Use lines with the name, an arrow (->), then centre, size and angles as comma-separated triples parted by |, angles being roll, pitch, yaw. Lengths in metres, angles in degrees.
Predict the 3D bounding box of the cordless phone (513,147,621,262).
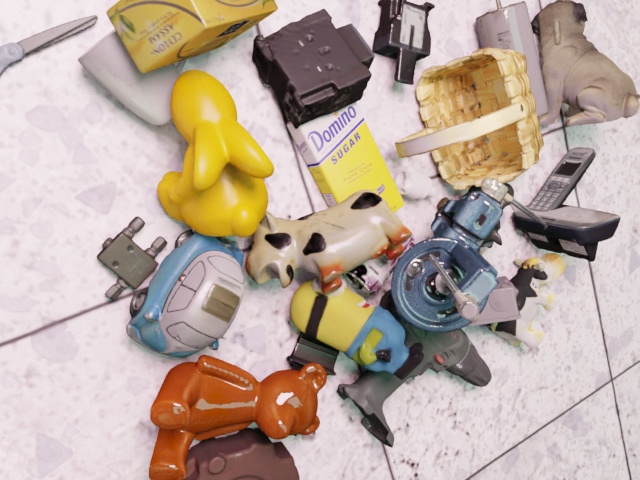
cordless phone -> 0.416, -0.069, 0.858 | 0.088, 0.147, 0.184 | 42, 79, -31

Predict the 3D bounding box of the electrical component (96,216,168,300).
electrical component -> -0.226, 0.022, 0.627 | 0.063, 0.021, 0.094 | 45, 76, -22

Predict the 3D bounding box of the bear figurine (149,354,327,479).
bear figurine -> -0.089, 0.207, 0.634 | 0.196, 0.132, 0.120 | 10, 113, -5

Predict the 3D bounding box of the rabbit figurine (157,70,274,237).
rabbit figurine -> -0.120, -0.092, 0.581 | 0.122, 0.162, 0.173 | -14, 117, -17

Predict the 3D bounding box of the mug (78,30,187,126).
mug -> -0.193, -0.189, 0.602 | 0.109, 0.081, 0.107 | -52, 124, -27

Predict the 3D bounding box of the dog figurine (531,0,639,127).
dog figurine -> 0.413, -0.280, 0.833 | 0.121, 0.173, 0.190 | -21, 111, -34

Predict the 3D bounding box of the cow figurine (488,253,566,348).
cow figurine -> 0.334, 0.085, 0.879 | 0.098, 0.068, 0.167 | 29, 81, -19

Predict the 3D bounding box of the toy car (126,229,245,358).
toy car -> -0.137, 0.068, 0.622 | 0.109, 0.103, 0.161 | 39, 76, -39

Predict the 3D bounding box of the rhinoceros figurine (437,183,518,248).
rhinoceros figurine -> 0.229, -0.014, 0.814 | 0.112, 0.073, 0.190 | 40, 77, -21

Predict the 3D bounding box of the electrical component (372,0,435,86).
electrical component -> 0.117, -0.275, 0.753 | 0.075, 0.048, 0.119 | 2, 94, -25

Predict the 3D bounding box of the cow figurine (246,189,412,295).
cow figurine -> -0.001, -0.002, 0.666 | 0.195, 0.085, 0.127 | -26, 65, -10

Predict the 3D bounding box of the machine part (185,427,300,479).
machine part -> -0.106, 0.334, 0.692 | 0.179, 0.056, 0.179 | -3, 97, -26

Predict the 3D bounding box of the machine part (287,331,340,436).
machine part -> -0.023, 0.198, 0.731 | 0.084, 0.039, 0.139 | 29, 80, -30

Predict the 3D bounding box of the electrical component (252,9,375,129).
electrical component -> -0.002, -0.219, 0.674 | 0.134, 0.058, 0.115 | -31, 81, -19

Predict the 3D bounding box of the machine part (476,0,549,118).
machine part -> 0.295, -0.267, 0.823 | 0.079, 0.079, 0.243 | -23, 105, -22

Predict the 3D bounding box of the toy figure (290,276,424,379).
toy figure -> 0.044, 0.115, 0.698 | 0.180, 0.082, 0.089 | 37, 77, 7

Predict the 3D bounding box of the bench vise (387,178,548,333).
bench vise -> 0.170, 0.029, 0.643 | 0.129, 0.240, 0.223 | 44, 101, -5

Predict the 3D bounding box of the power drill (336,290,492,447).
power drill -> 0.139, 0.197, 0.786 | 0.207, 0.086, 0.231 | -42, 109, -13

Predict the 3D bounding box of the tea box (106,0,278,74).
tea box -> -0.127, -0.241, 0.567 | 0.068, 0.098, 0.170 | 62, 32, -16
